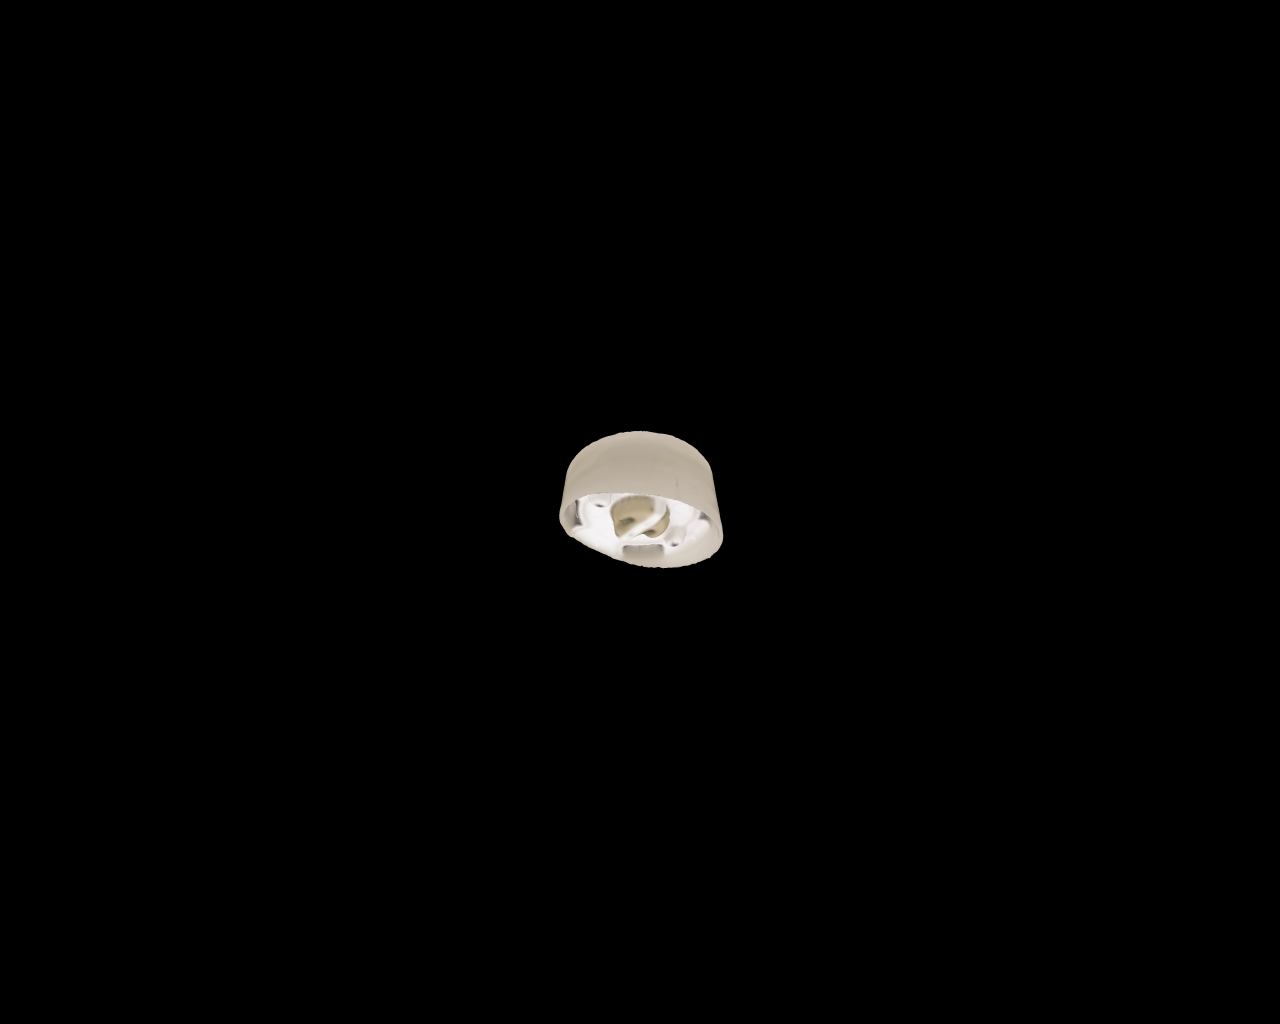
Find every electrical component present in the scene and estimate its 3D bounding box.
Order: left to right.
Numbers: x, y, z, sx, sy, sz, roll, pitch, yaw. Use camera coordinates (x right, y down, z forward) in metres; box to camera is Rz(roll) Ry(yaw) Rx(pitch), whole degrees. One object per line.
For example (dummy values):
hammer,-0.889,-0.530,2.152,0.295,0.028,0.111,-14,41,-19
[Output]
electrical component,0.001,-0.003,0.650,0.099,0.064,0.099,0,-37,0
